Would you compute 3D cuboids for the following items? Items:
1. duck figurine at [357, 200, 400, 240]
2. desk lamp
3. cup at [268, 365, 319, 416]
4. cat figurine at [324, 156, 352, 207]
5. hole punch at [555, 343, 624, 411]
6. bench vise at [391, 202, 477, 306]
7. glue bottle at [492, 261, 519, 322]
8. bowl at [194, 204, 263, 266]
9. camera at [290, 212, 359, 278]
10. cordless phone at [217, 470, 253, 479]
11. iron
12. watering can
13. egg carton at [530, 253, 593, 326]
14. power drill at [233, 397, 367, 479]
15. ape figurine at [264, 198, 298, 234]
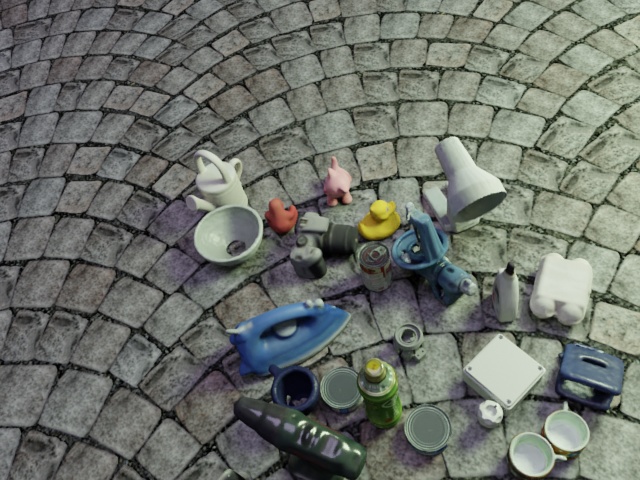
[{"bbox_3d":[0.133,-0.053,1.314,0.104,0.086,0.077,-25,54,-6],"label":"duck figurine"},{"bbox_3d":[0.302,-0.107,1.239,0.118,0.214,0.203,-22,54,-4],"label":"desk lamp"},{"bbox_3d":[-0.050,0.293,1.101,0.117,0.095,0.092,35,68,30],"label":"cup"},{"bbox_3d":[0.040,-0.143,1.376,0.067,0.118,0.127,-8,54,6],"label":"cat figurine"},{"bbox_3d":[0.487,0.237,1.037,0.108,0.091,0.101,16,60,21],"label":"hole punch"},{"bbox_3d":[0.235,0.019,1.160,0.206,0.220,0.122,22,62,24],"label":"bench vise"},{"bbox_3d":[0.363,0.091,1.114,0.037,0.173,0.078,-10,54,4],"label":"glue bottle"},{"bbox_3d":[-0.207,0.001,1.350,0.167,0.075,0.167,-5,55,8],"label":"bowl"},{"bbox_3d":[0.012,0.005,1.288,0.136,0.101,0.143,4,56,14],"label":"camera"},{"bbox_3d":[-0.176,0.449,0.960,0.094,0.185,0.148,34,67,29],"label":"cordless phone"},{"bbox_3d":[-0.064,0.172,1.160,0.258,0.142,0.118,-23,54,-5],"label":"iron"},{"bbox_3d":[-0.250,-0.135,1.380,0.100,0.194,0.173,4,56,14],"label":"watering can"},{"bbox_3d":[0.485,0.098,1.149,0.107,0.069,0.150,13,59,19],"label":"egg carton"},{"bbox_3d":[-0.027,0.354,0.983,0.229,0.209,0.076,15,60,21],"label":"power drill"},{"bbox_3d":[-0.097,-0.064,1.363,0.077,0.092,0.076,2,56,13],"label":"ape figurine"}]
